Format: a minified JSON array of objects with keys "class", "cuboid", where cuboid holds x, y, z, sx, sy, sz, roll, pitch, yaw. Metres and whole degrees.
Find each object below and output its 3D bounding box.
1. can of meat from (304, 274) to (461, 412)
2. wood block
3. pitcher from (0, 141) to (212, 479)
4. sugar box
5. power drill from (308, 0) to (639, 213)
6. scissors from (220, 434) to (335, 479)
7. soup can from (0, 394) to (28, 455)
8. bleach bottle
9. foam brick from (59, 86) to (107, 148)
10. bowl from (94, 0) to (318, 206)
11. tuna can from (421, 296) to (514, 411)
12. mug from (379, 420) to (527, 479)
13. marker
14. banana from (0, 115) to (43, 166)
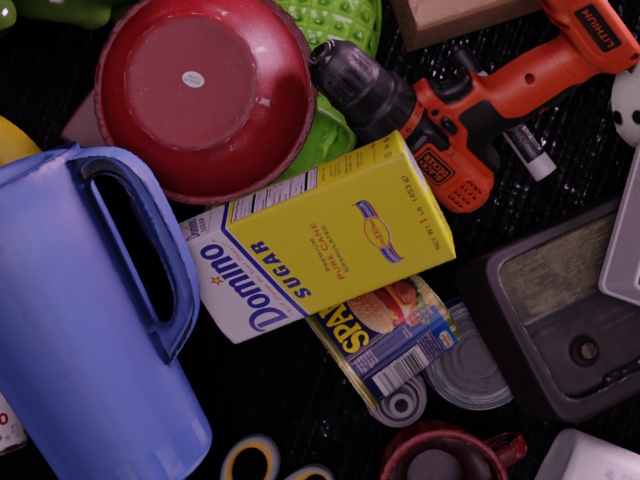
[{"class":"can of meat","cuboid":[0.043,0.060,0.771,0.084,0.102,0.057,-36,129,-2]},{"class":"wood block","cuboid":[0.151,-0.216,0.774,0.206,0.090,0.091,-18,89,0]},{"class":"pitcher","cuboid":[-0.162,0.060,0.730,0.144,0.149,0.243,-35,107,-30]},{"class":"sugar box","cuboid":[-0.005,0.001,0.743,0.176,0.048,0.093,-24,117,12]},{"class":"power drill","cuboid":[0.108,-0.118,0.731,0.188,0.057,0.184,-36,130,21]},{"class":"scissors","cuboid":[-0.079,0.229,0.812,0.202,0.016,0.096,-39,89,0]},{"class":"soup can","cuboid":[-0.258,0.108,0.786,0.068,0.068,0.102,-12,91,0]},{"class":"bleach bottle","cuboid":[0.279,0.234,0.791,0.251,0.068,0.102,25,91,-2]},{"class":"foam brick","cuboid":[-0.143,-0.075,0.793,0.078,0.053,0.051,33,90,-1]},{"class":"bowl","cuboid":[-0.083,-0.105,0.731,0.162,0.055,0.162,0,91,4]},{"class":"tuna can","cuboid":[0.117,0.085,0.803,0.086,0.034,0.086,0,90,0]},{"class":"mug","cuboid":[0.097,0.172,0.779,0.117,0.081,0.093,-31,90,0]},{"class":"marker","cuboid":[0.137,-0.098,0.809,0.020,0.020,0.121,-36,90,0]},{"class":"banana","cuboid":[-0.225,-0.034,0.800,0.069,0.037,0.198,-28,90,-2]}]
